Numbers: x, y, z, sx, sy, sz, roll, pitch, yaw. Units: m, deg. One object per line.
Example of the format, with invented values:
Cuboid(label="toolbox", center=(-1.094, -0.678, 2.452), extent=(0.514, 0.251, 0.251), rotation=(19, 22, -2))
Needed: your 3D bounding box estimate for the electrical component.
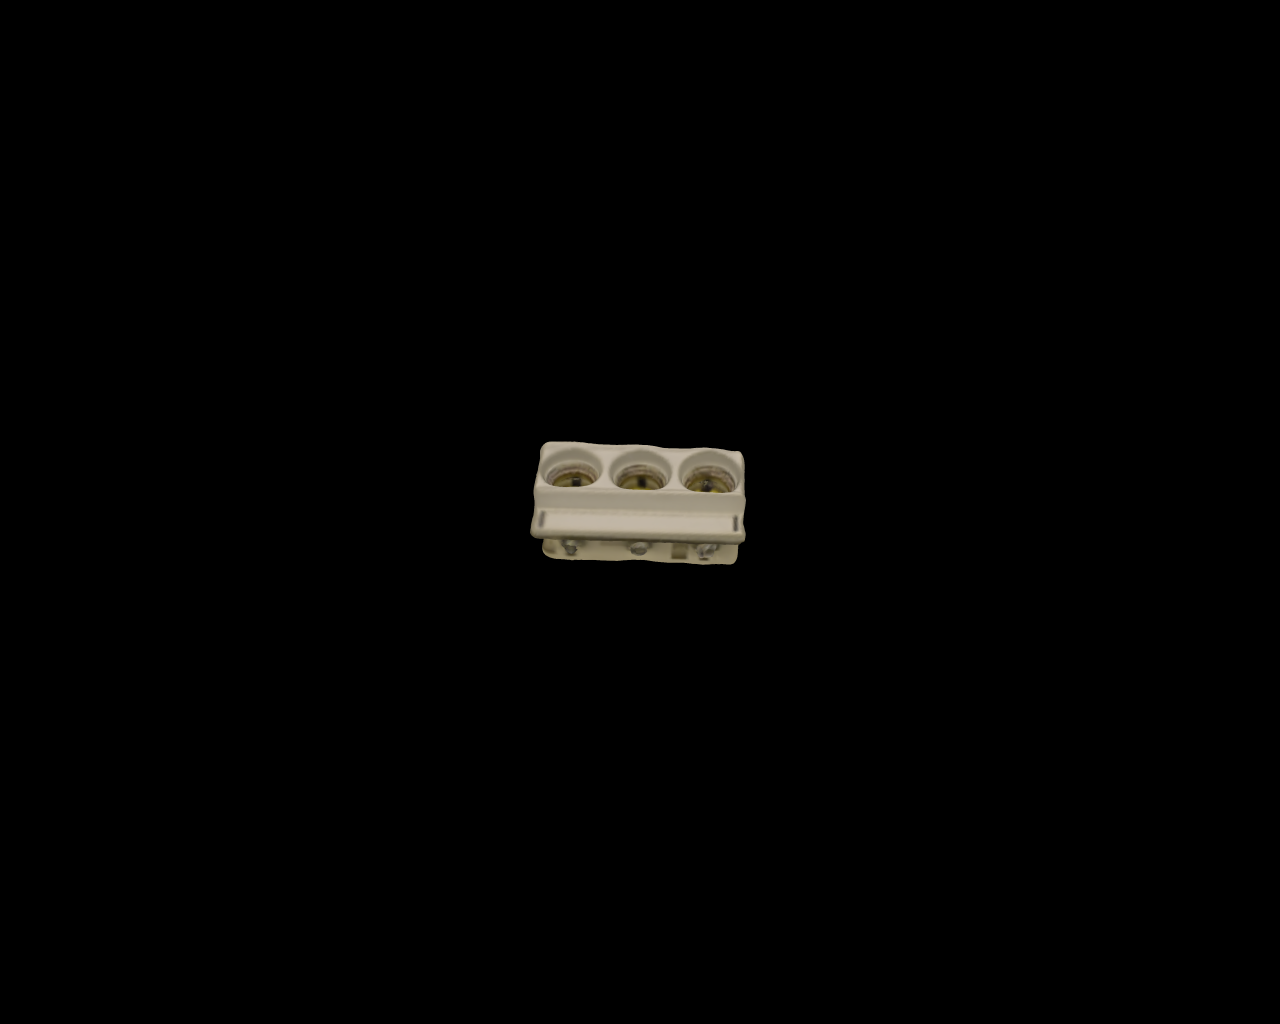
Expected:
Cuboid(label="electrical component", center=(0.001, -0.003, 0.650), extent=(0.121, 0.063, 0.079), rotation=(2, 43, 2))
